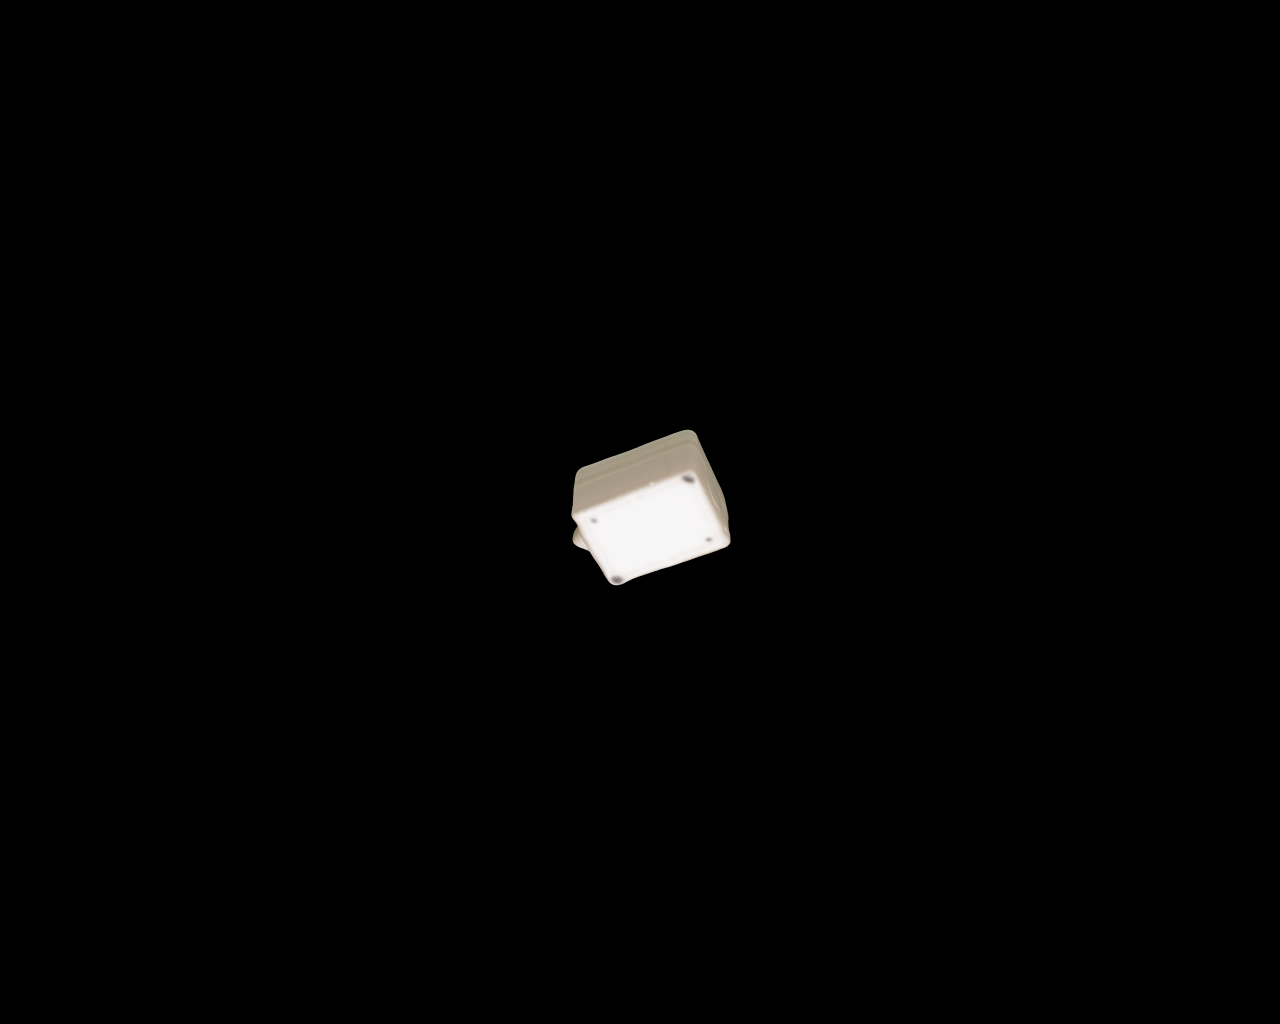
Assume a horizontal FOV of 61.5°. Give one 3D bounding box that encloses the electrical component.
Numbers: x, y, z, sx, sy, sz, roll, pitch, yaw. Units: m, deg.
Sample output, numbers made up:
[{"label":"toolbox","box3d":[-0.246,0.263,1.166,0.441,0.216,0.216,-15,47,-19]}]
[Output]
[{"label":"electrical component","box3d":[0.001,-0.003,0.650,0.096,0.061,0.061,-20,31,13]}]
